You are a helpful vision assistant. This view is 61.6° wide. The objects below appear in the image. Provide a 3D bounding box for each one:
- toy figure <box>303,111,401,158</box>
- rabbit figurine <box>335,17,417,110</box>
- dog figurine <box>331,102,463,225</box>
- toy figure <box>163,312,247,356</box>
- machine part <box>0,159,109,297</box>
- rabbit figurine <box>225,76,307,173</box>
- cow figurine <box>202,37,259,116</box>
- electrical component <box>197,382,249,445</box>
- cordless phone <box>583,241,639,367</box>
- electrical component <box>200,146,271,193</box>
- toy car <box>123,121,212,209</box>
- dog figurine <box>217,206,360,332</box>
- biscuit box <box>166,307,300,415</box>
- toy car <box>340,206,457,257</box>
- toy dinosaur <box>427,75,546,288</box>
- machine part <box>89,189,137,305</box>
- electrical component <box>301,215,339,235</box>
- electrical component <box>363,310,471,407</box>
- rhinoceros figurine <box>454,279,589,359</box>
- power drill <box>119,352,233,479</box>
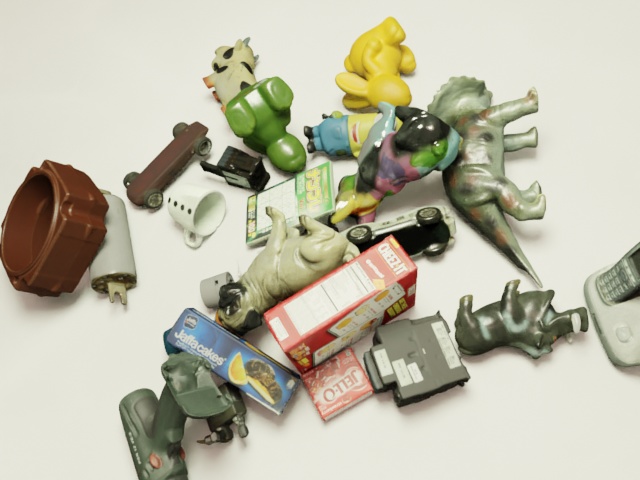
[{"bbox_3d":[0.065,-0.196,0.982,0.180,0.082,0.089,-3,36,15],"label":"toy figure"},{"bbox_3d":[0.110,-0.309,1.010,0.162,0.121,0.173,-18,63,5],"label":"rabbit figurine"},{"bbox_3d":[0.109,-0.101,0.876,0.219,0.108,0.192,-62,35,4],"label":"dog figurine"},{"bbox_3d":[-0.172,0.144,0.863,0.154,0.057,0.064,-16,67,-5],"label":"toy figure"},{"bbox_3d":[-0.465,-0.021,0.925,0.202,0.087,0.201,41,102,36],"label":"machine part"},{"bbox_3d":[-0.096,-0.192,0.980,0.121,0.170,0.159,-39,22,-12],"label":"rabbit figurine"},{"bbox_3d":[-0.165,-0.326,1.086,0.127,0.085,0.195,-30,60,0],"label":"cow figurine"},{"bbox_3d":[-0.153,0.255,0.800,0.078,0.045,0.102,-36,62,29],"label":"electrical component"},{"bbox_3d":[0.442,0.080,0.721,0.089,0.184,0.146,-8,62,0],"label":"cordless phone"},{"bbox_3d":[-0.158,-0.133,0.992,0.119,0.074,0.048,19,69,21],"label":"electrical component"},{"bbox_3d":[-0.288,-0.144,1.030,0.089,0.053,0.202,33,76,34],"label":"toy car"},{"bbox_3d":[-0.048,0.066,0.800,0.173,0.121,0.190,13,71,38],"label":"dog figurine"},{"bbox_3d":[-0.127,0.176,0.797,0.203,0.063,0.059,31,83,2],"label":"biscuit box"},{"bbox_3d":[0.123,-0.001,0.875,0.202,0.073,0.056,-16,25,1],"label":"toy car"},{"bbox_3d":[0.269,-0.121,0.896,0.192,0.131,0.405,-3,67,22],"label":"toy dinosaur"},{"bbox_3d":[-0.376,0.005,0.955,0.079,0.079,0.243,-19,63,0],"label":"machine part"},{"bbox_3d":[-0.002,-0.003,0.928,0.063,0.021,0.094,8,65,14],"label":"electrical component"},{"bbox_3d":[0.134,0.175,0.786,0.134,0.058,0.115,-13,59,-7],"label":"electrical component"},{"bbox_3d":[0.291,0.120,0.788,0.190,0.073,0.112,-11,61,4],"label":"rhinoceros figurine"},{"bbox_3d":[-0.196,0.275,0.744,0.086,0.207,0.232,-5,43,-42],"label":"power drill"}]
